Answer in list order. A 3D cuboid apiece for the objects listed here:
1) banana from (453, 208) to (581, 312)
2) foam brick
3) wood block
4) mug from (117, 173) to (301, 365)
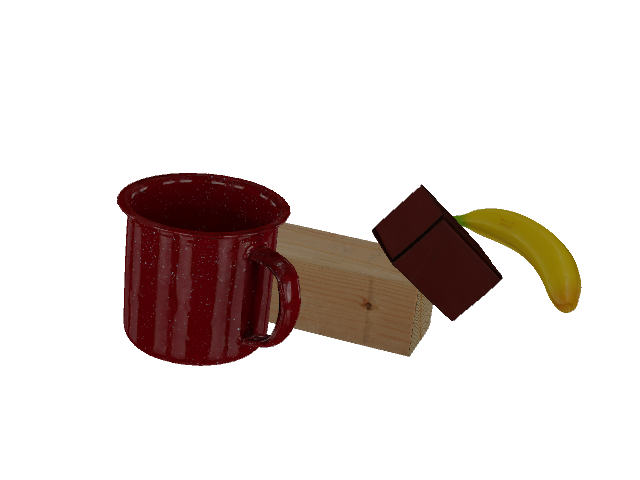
[{"bbox_3d":[0.206,0.012,1.067,0.069,0.037,0.198,-34,37,-13],"label":"banana"},{"bbox_3d":[0.086,0.010,0.781,0.078,0.051,0.053,43,10,-31],"label":"foam brick"},{"bbox_3d":[0.017,0.050,1.183,0.206,0.091,0.090,13,23,17],"label":"wood block"},{"bbox_3d":[-0.057,0.020,0.584,0.117,0.081,0.093,22,27,32],"label":"mug"}]
